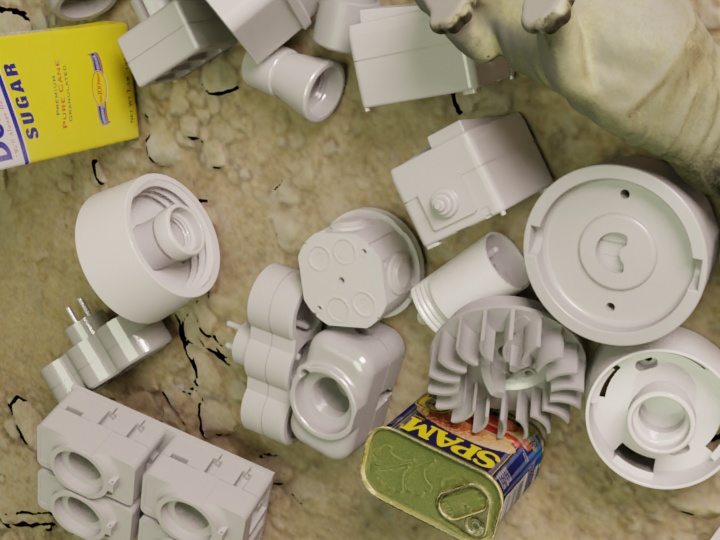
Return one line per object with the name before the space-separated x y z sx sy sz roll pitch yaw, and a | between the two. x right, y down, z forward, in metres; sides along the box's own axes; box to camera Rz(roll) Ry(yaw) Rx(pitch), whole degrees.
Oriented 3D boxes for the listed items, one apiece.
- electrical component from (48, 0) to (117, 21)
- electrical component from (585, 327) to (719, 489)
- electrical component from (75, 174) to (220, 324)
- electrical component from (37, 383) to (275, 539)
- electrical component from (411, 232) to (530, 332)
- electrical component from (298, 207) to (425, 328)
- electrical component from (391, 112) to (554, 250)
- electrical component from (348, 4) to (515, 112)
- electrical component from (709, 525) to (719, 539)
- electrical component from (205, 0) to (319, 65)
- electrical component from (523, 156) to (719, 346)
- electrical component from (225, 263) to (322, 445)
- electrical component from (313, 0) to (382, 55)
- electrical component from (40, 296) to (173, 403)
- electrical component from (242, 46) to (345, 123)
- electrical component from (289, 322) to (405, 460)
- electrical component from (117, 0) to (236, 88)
electrical component | -0.185 -0.248 0.775 0.138 0.052 0.073 -30 76 35
electrical component | 0.187 0.085 0.669 0.099 0.064 0.099 4 105 17
electrical component | -0.151 -0.020 0.805 0.060 0.108 0.108 -23 94 29
electrical component | -0.173 0.184 0.884 0.186 0.060 0.105 22 129 11
electrical component | 0.069 0.014 0.716 0.081 0.043 0.043 -37 86 36
electrical component | 0.000 0.000 0.749 0.080 0.051 0.080 11 113 29
electrical component | 0.065 -0.058 0.660 0.062 0.096 0.061 -25 92 36
electrical component | 0.038 -0.138 0.669 0.096 0.062 0.061 -4 105 33
electrical component | 0.246 0.189 0.655 0.079 0.063 0.121 33 121 18
electrical component | -0.084 -0.201 0.701 0.057 0.078 0.113 -39 77 2
electrical component | 0.159 -0.016 0.638 0.108 0.060 0.108 11 112 29
electrical component | -0.071 0.059 0.814 0.074 0.052 0.138 18 116 26
electrical component | -0.006 -0.176 0.696 0.040 0.040 0.078 25 119 23
electrical component | -0.225 0.058 0.910 0.138 0.052 0.073 -32 89 36
electrical component | -0.049 -0.133 0.739 0.065 0.044 0.044 28 120 26
electrical component | -0.012 0.086 0.782 0.054 0.059 0.095 27 119 22
electrical component | -0.140 -0.182 0.774 0.066 0.047 0.076 -23 94 35
